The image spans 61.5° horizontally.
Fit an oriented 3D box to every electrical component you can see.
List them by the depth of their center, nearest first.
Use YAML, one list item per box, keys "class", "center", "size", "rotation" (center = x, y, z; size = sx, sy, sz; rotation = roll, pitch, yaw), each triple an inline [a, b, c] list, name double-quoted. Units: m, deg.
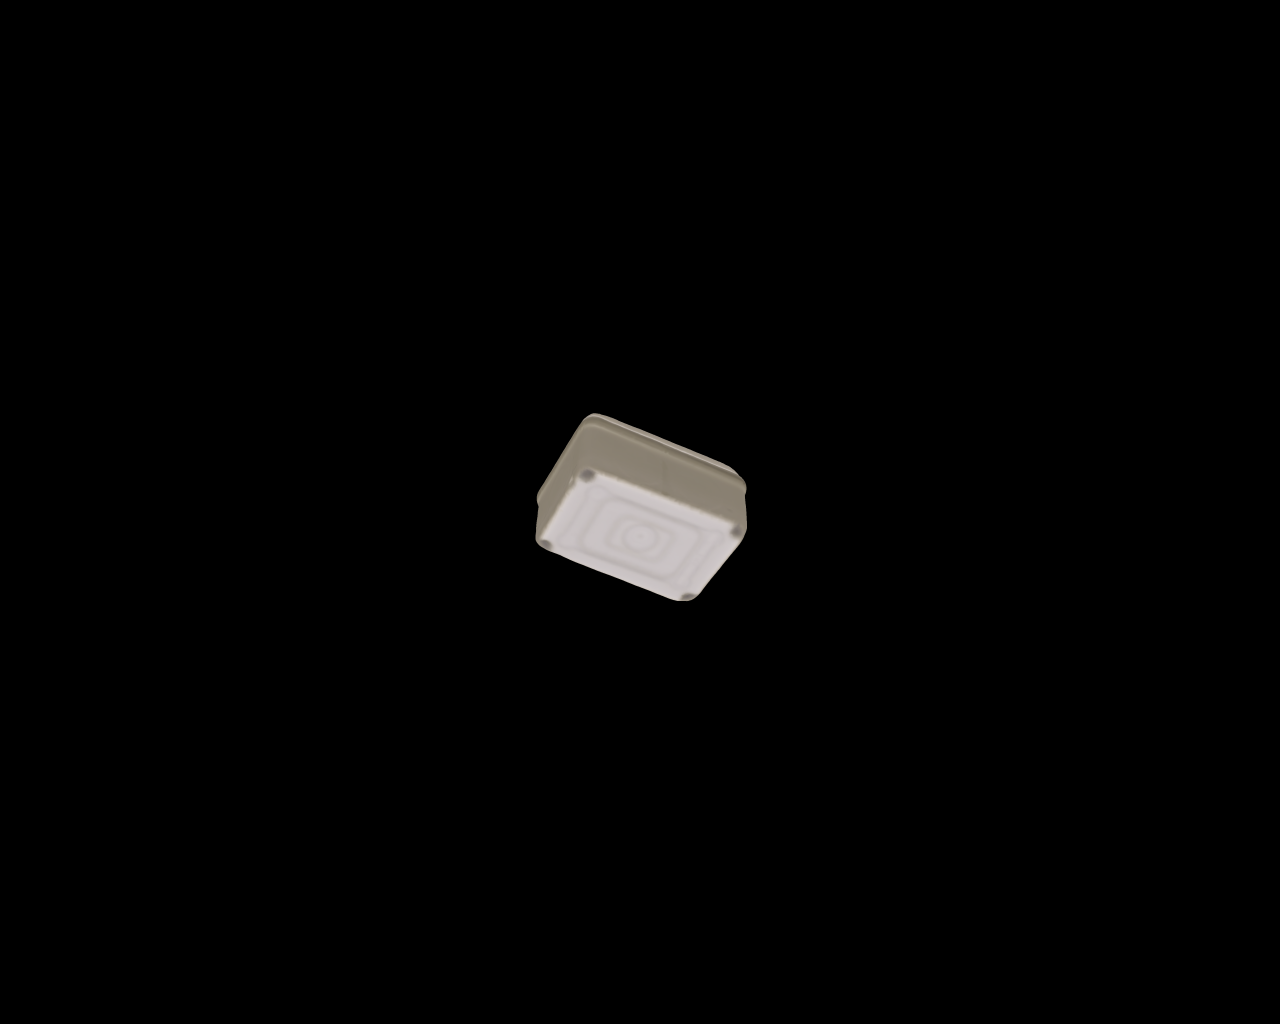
- class: "electrical component"
  center: [0.001, -0.003, 0.650]
  size: [0.113, 0.078, 0.057]
  rotation: [22, 38, -18]
